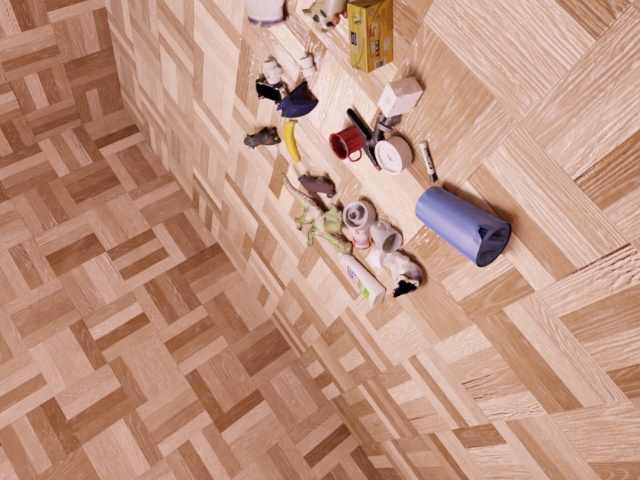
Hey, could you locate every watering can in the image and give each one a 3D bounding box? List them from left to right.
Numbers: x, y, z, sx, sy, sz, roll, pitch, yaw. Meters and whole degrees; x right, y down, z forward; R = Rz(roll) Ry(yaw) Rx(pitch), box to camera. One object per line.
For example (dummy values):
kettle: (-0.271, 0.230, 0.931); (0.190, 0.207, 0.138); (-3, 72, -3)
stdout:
watering can: (-0.211, -0.798, 1.628); (0.352, 0.105, 0.219); (36, 148, 38)

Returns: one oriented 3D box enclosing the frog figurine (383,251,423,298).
frog figurine: (0.282, 0.099, 1.762); (0.134, 0.122, 0.163); (73, -171, -46)

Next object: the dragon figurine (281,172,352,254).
dragon figurine: (0.006, -0.102, 2.027); (0.241, 0.124, 0.405); (-9, 118, 47)
